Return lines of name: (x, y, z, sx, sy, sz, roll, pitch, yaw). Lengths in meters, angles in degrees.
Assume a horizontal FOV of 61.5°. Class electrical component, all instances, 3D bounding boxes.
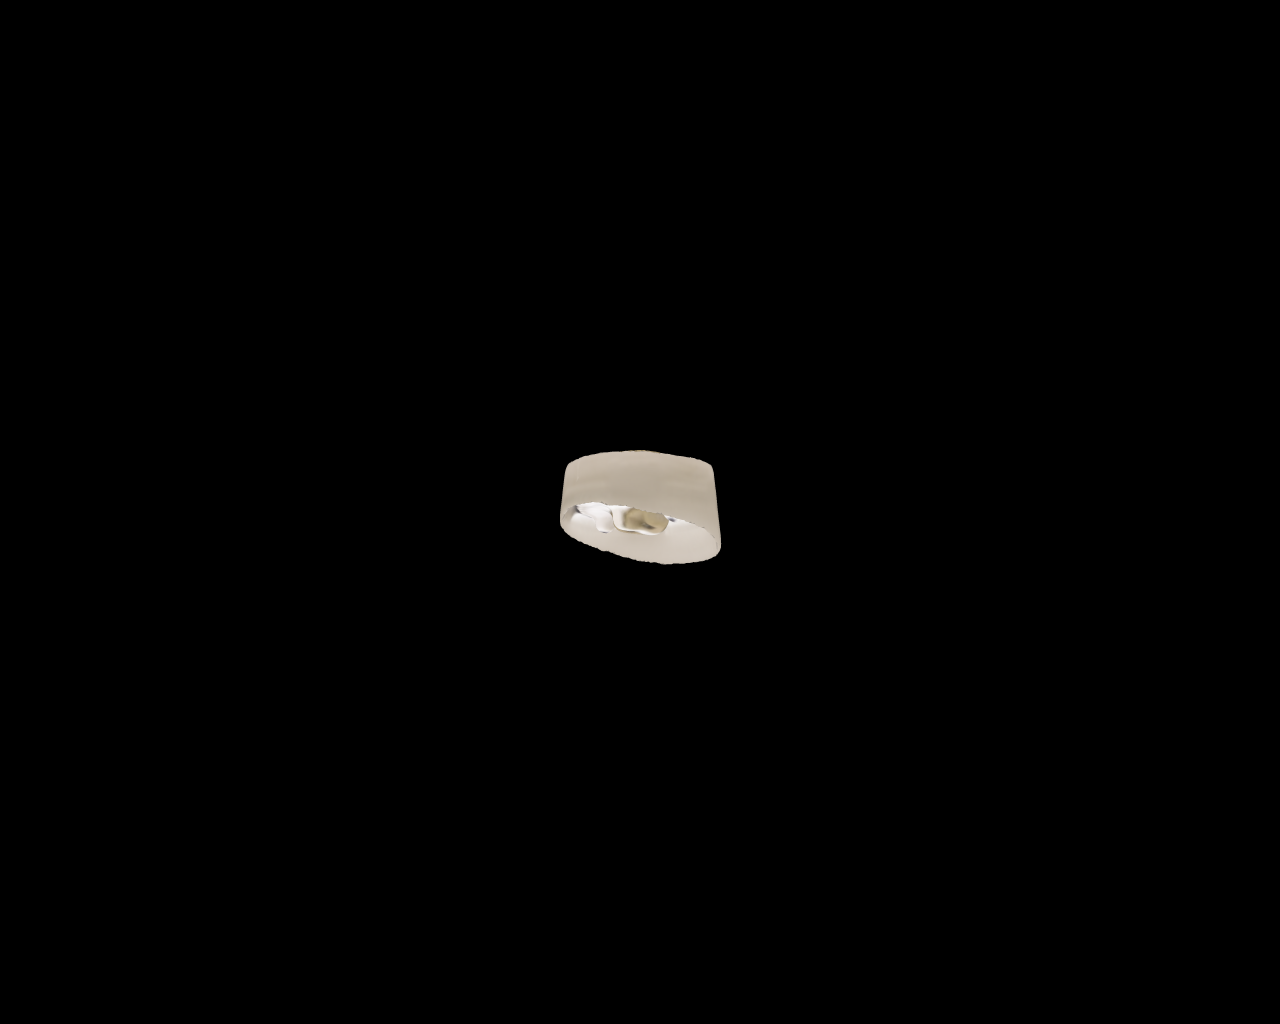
electrical component: (0.001, -0.003, 0.650, 0.099, 0.064, 0.099, 0, -11, 0)
